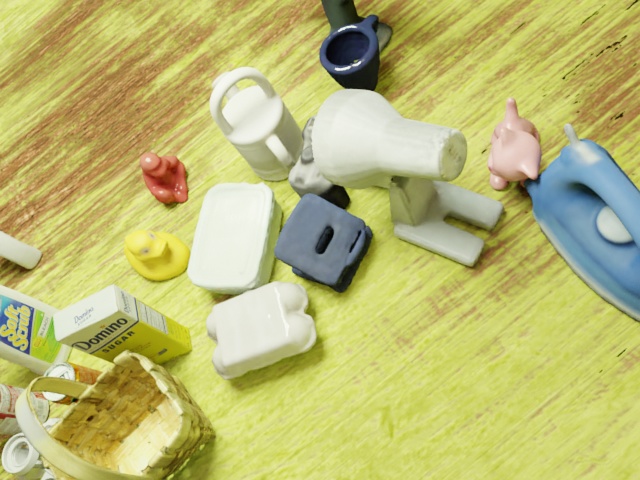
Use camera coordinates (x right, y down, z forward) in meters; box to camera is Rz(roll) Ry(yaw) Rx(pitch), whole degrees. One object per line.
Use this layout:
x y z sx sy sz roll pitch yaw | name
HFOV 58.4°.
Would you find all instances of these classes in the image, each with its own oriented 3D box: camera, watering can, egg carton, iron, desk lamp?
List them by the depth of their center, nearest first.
0.339 -0.013 0.636 0.118 0.142 0.258 -31 60 5 | iron
0.112 -0.083 0.708 0.202 0.214 0.118 24 77 27 | desk lamp
-0.079 0.120 0.768 0.150 0.070 0.107 -23 61 9 | egg carton
0.041 -0.117 0.813 0.136 0.101 0.143 16 73 25 | camera
-0.100 -0.178 0.838 0.172 0.194 0.101 27 78 28 | watering can

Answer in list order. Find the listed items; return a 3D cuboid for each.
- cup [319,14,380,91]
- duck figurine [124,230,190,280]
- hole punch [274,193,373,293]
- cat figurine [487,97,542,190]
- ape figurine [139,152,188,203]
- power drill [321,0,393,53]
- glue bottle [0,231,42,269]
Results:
0.061 -0.277 0.882 0.091 0.095 0.118 28 79 28 | cup
-0.262 0.014 0.872 0.104 0.086 0.077 7 70 23 | duck figurine
0.007 0.003 0.777 0.100 0.091 0.109 20 75 26 | hole punch
0.248 -0.120 0.731 0.067 0.118 0.128 -2 66 19 | cat figurine
-0.256 -0.107 0.921 0.076 0.092 0.078 24 77 27 | ape figurine
0.040 -0.375 0.868 0.228 0.209 0.076 27 78 28 | power drill
-0.542 -0.005 0.931 0.078 0.173 0.037 19 74 26 | glue bottle
